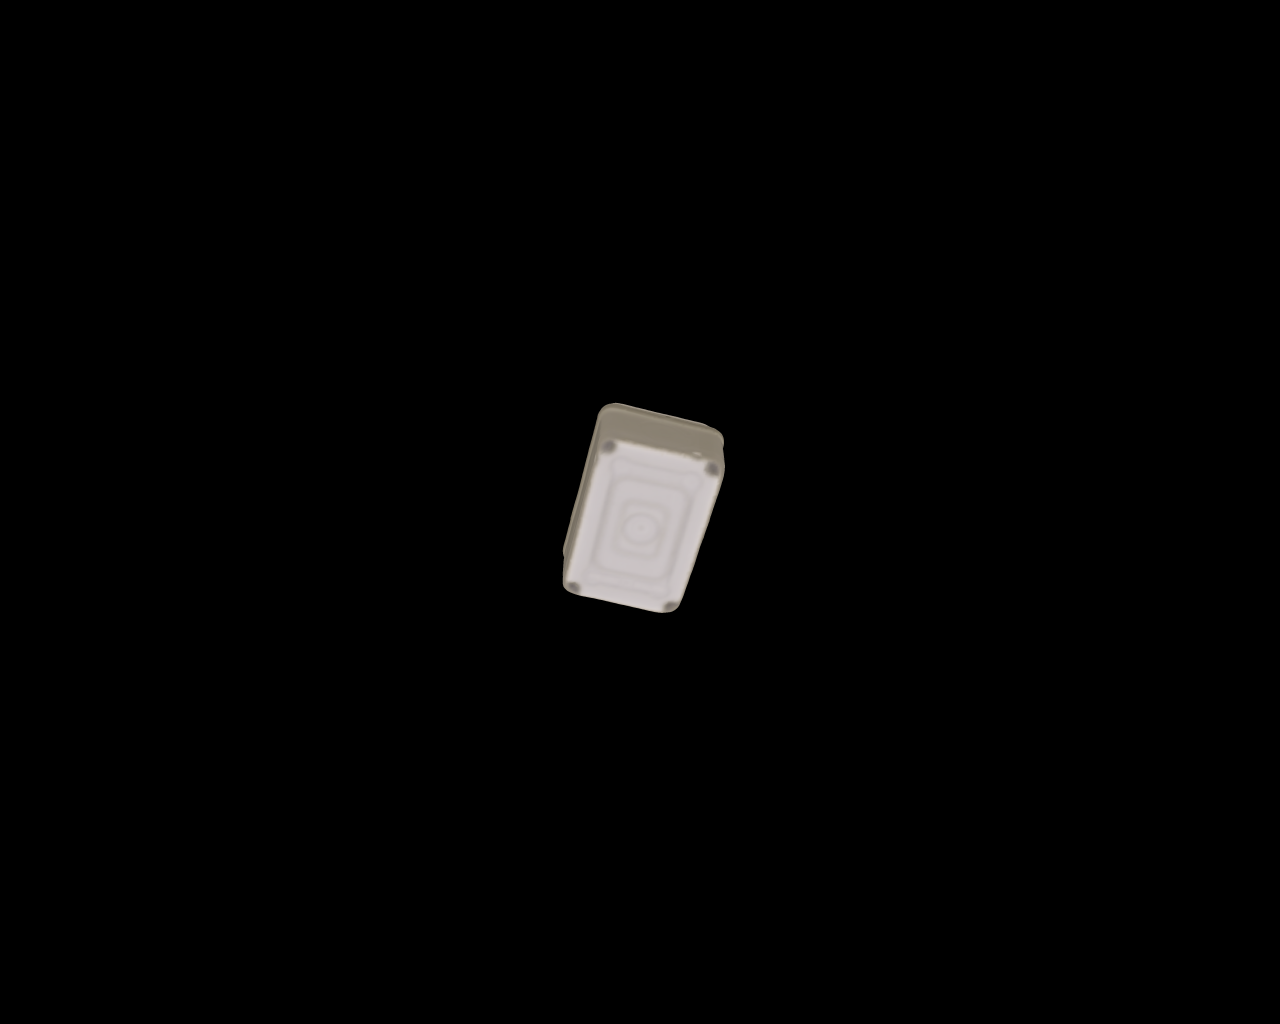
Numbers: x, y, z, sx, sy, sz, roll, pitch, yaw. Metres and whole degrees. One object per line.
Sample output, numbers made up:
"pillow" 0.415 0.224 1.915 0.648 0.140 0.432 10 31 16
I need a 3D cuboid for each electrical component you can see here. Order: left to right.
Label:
"electrical component" 0.001 -0.003 0.650 0.078 0.113 0.057 13 28 -7
